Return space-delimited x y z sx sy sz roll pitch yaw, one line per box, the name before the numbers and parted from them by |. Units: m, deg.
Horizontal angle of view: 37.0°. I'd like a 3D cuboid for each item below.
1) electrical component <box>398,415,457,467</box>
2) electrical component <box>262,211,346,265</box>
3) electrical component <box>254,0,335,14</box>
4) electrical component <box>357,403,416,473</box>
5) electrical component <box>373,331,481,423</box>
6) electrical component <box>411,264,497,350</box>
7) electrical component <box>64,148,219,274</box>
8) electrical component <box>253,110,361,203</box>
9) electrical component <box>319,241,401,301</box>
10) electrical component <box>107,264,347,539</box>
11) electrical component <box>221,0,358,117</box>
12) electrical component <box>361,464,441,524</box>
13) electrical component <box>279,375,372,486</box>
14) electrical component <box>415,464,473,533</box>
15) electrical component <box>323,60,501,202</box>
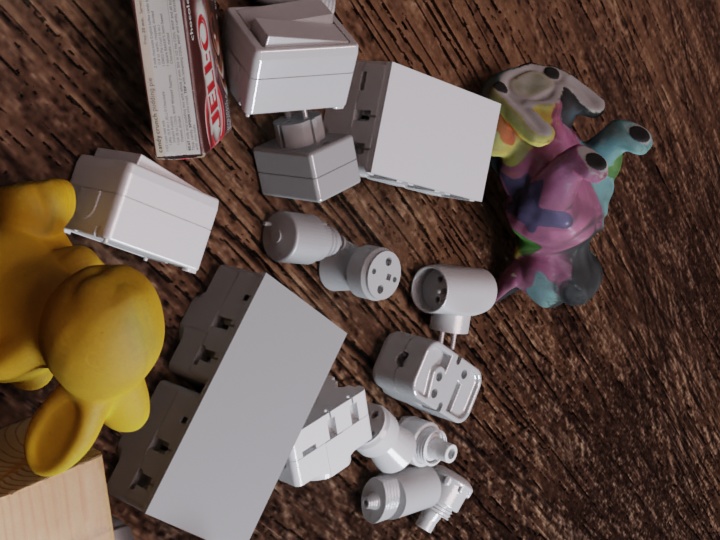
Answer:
electrical component | 0.061 0.161 0.992 0.043 0.062 0.043 -14 109 -44
electrical component | -0.041 -0.024 0.853 0.078 0.040 0.040 5 96 -48
electrical component | -0.049 -0.208 0.798 0.081 0.043 0.043 20 85 -48
electrical component | 0.018 0.149 0.956 0.055 0.045 0.045 48 65 -42
electrical component | 0.058 0.096 0.975 0.095 0.059 0.053 36 73 -46
electrical component | 0.085 0.036 1.001 0.077 0.044 0.079 3 98 -48
electrical component | -0.143 -0.039 0.724 0.096 0.062 0.061 23 82 -48
electrical component | -0.044 -0.097 0.813 0.047 0.066 0.076 -30 119 -39
electrical component | 0.000 0.000 0.892 0.045 0.055 0.045 -14 109 -45
electrical component | -0.099 0.102 0.806 0.105 0.060 0.186 40 70 -45
electrical component | -0.046 -0.155 0.769 0.096 0.061 0.061 -10 135 -27
electrical component | 0.032 0.205 0.986 0.081 0.043 0.043 -5 103 -47
electrical component | -0.038 0.135 0.887 0.089 0.050 0.055 -28 119 -40
electrical component | 0.076 0.222 1.038 0.048 0.048 0.062 40 77 -45
electrical component | 0.044 -0.115 0.907 0.150 0.062 0.089 9 93 -48
